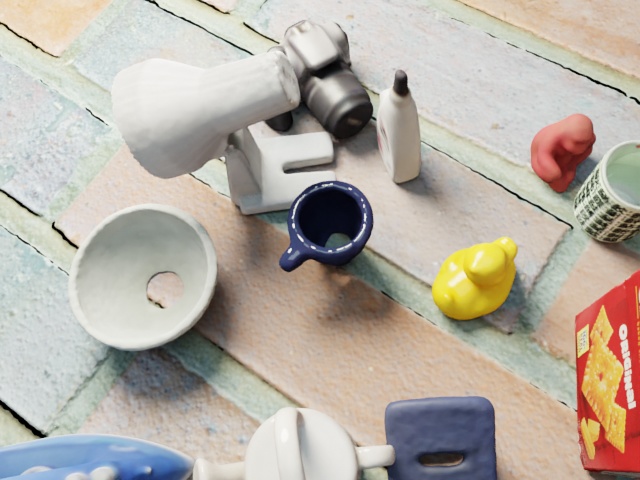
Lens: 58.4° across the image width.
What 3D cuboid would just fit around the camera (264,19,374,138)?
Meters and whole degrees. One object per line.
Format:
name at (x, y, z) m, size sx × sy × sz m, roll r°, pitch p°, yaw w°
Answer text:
camera at (-0.008, -0.191, 0.710) m, size 0.143 × 0.101 × 0.136 m, roll -31°, pitch 69°, yaw -6°

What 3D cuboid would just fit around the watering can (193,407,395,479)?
watering can at (-0.023, 0.205, 0.508) m, size 0.173 × 0.194 × 0.100 m, roll -30°, pitch 69°, yaw -6°

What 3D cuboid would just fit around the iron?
iron at (-0.262, 0.240, 0.546) m, size 0.258 × 0.141 × 0.118 m, roll -14°, pitch 68°, yaw 0°

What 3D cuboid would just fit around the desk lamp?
desk lamp at (-0.091, -0.119, 0.629) m, size 0.203 × 0.214 × 0.118 m, roll -7°, pitch 68°, yaw 3°

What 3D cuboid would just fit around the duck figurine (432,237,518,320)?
duck figurine at (0.169, 0.036, 0.613) m, size 0.104 × 0.086 × 0.077 m, roll -36°, pitch 70°, yaw -8°

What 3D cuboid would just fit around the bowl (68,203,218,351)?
bowl at (-0.189, 0.048, 0.649) m, size 0.167 × 0.075 × 0.167 m, roll -2°, pitch 69°, yaw 5°

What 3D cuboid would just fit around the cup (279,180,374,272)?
cup at (0.006, 0.002, 0.637) m, size 0.091 × 0.095 × 0.118 m, roll 42°, pitch 78°, yaw 18°

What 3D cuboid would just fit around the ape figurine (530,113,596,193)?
ape figurine at (0.283, -0.109, 0.655) m, size 0.078 × 0.092 × 0.076 m, roll -21°, pitch 68°, yaw -3°

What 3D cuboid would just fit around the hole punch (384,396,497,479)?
hole punch at (0.117, 0.203, 0.551) m, size 0.108 × 0.091 × 0.101 m, roll -4°, pitch 68°, yaw 4°

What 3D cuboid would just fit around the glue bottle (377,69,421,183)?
glue bottle at (0.088, -0.134, 0.639) m, size 0.037 × 0.173 × 0.078 m, roll -20°, pitch 68°, yaw -2°
